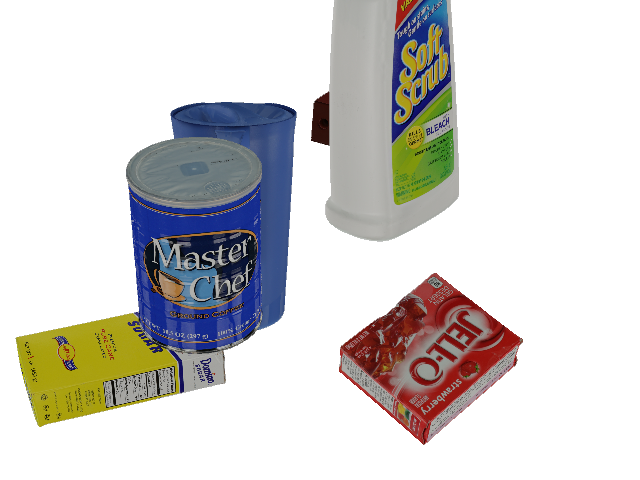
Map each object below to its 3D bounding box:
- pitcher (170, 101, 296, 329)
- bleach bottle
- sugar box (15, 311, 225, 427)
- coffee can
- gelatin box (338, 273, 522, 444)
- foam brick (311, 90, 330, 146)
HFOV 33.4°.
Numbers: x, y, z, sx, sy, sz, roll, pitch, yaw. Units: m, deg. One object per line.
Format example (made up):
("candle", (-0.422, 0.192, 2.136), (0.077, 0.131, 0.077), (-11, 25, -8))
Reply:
("pitcher", (-0.093, -0.024, 1.156), (0.145, 0.243, 0.148), (16, 24, 40))
("bleach bottle", (0.045, -0.132, 0.715), (0.102, 0.251, 0.068), (-28, 36, -36))
("sugar box", (-0.185, 0.110, 0.990), (0.176, 0.048, 0.093), (-14, 35, -18))
("coffee can", (-0.097, 0.003, 0.843), (0.103, 0.140, 0.103), (1, 32, -1))
("gelatin box", (0.067, 0.070, 0.653), (0.089, 0.030, 0.073), (-35, 58, -27))
("foam brick", (0.034, -0.143, 1.287), (0.078, 0.053, 0.051), (17, 31, 21))
